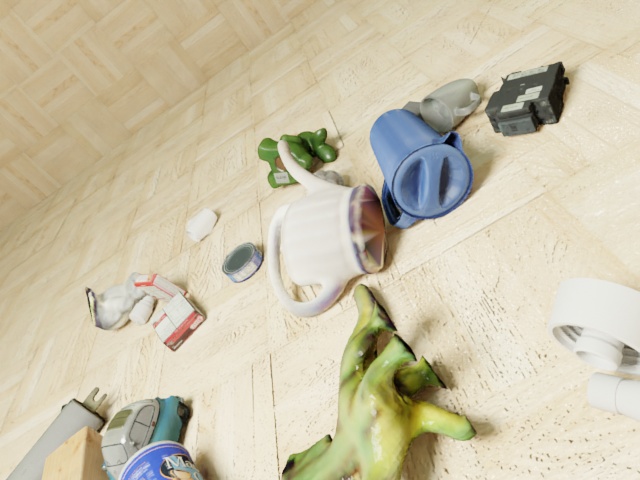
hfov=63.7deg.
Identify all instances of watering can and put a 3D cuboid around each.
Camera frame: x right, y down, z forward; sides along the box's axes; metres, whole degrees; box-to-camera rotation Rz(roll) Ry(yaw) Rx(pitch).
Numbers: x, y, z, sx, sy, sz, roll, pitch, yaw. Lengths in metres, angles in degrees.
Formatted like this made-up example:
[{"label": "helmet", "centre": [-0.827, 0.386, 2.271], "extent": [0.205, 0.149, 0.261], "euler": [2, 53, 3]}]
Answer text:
[{"label": "watering can", "centre": [0.003, -0.045, 0.890], "extent": [0.223, 0.353, 0.103], "euler": [-13, -23, 27]}]

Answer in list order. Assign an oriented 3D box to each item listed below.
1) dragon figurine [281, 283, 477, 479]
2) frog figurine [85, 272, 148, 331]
[{"label": "dragon figurine", "centre": [0.032, 0.210, 0.623], "extent": [0.121, 0.242, 0.414], "euler": [44, 3, -17]}, {"label": "frog figurine", "centre": [-0.458, 0.142, 1.215], "extent": [0.160, 0.123, 0.136], "euler": [-10, -8, -28]}]
